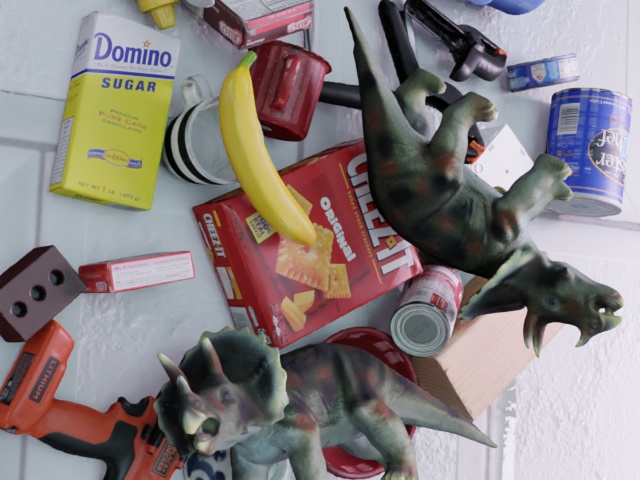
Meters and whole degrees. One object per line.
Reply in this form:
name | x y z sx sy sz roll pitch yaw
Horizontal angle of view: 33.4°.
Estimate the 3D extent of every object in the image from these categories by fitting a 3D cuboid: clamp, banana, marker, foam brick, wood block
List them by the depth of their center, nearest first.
foam brick | -0.262 0.048 0.961 0.078 0.051 0.053 -45 111 -27
banana | -0.055 -0.080 1.017 0.069 0.037 0.198 -23 101 -32
clamp | 0.100 -0.166 1.182 0.210 0.036 0.164 34 66 1
wood block | 0.192 0.110 1.236 0.205 0.090 0.091 -39 107 -29
marker | 0.103 -0.220 1.238 0.020 0.020 0.121 -12 94 -34
clamp | 0.164 -0.231 1.246 0.171 0.039 0.120 -8 67 -61

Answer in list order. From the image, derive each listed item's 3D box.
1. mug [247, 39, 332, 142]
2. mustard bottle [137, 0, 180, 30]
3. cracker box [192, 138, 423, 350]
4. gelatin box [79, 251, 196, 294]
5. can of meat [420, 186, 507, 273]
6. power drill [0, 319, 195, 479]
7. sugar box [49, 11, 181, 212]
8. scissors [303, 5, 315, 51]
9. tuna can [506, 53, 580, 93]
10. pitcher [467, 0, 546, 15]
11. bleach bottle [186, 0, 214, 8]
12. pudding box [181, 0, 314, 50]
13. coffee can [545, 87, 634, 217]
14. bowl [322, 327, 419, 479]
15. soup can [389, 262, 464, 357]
mug | -0.040 -0.152 1.085 0.093 0.117 0.081 17 82 -12
mustard bottle | -0.178 -0.298 1.032 0.096 0.058 0.191 -26 102 -41
cracker box | -0.007 0.001 1.121 0.213 0.072 0.164 -26 102 -33
gelatin box | -0.174 0.031 1.007 0.089 0.073 0.030 -10 93 -34
can of meat | 0.172 -0.006 1.223 0.083 0.102 0.057 -26 73 -29
power drill | -0.193 0.149 0.997 0.187 0.057 0.184 35 69 -27
sugar box | -0.194 -0.121 1.019 0.093 0.048 0.176 14 81 -32
scissors | -0.030 -0.306 1.157 0.096 0.016 0.202 17 78 -30
tuna can | 0.274 -0.205 1.311 0.085 0.086 0.034 -14 96 -33
pitcher | 0.166 -0.341 1.221 0.242 0.145 0.149 18 94 -35
bleach bottle | -0.098 -0.340 1.043 0.068 0.103 0.251 16 71 -21
pudding box | -0.074 -0.242 1.071 0.089 0.114 0.039 -24 144 -33
coffee can | 0.332 -0.108 1.334 0.102 0.103 0.140 15 79 -32
bowl | 0.029 0.173 1.145 0.161 0.055 0.162 2 86 -33
soup can | 0.117 0.075 1.172 0.068 0.069 0.102 61 24 -15
